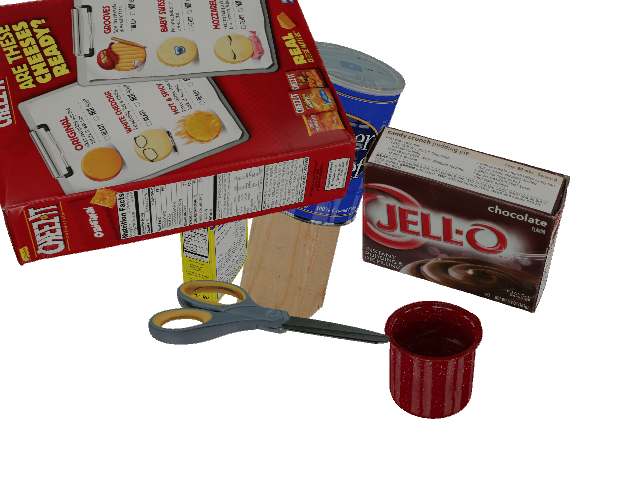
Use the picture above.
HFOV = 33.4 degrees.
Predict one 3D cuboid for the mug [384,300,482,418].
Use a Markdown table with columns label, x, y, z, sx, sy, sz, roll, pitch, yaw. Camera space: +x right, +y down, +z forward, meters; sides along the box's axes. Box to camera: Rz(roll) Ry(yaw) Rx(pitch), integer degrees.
| label | x | y | z | sx | sy | sz | roll | pitch | yaw |
| --- | --- | --- | --- | --- | --- | --- | --- | --- | --- |
| mug | 0.116 | 0.113 | 1.045 | 0.093 | 0.081 | 0.117 | 26 | 42 | 35 |

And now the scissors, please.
| label | x | y | z | sx | sy | sz | roll | pitch | yaw |
| --- | --- | --- | --- | --- | --- | --- | --- | --- | --- |
| scissors | -0.053 | 0.068 | 0.821 | 0.202 | 0.016 | 0.096 | 17 | 34 | 42 |

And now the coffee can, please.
| label | x | y | z | sx | sy | sz | roll | pitch | yaw |
| --- | --- | --- | --- | --- | --- | --- | --- | --- | --- |
| coffee can | 0.007 | -0.099 | 0.985 | 0.102 | 0.140 | 0.103 | 16 | 26 | -8 |

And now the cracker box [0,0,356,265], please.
| label | x | y | z | sx | sy | sz | roll | pitch | yaw |
| --- | --- | --- | --- | --- | --- | --- | --- | --- | --- |
| cracker box | -0.104 | -0.085 | 0.685 | 0.213 | 0.164 | 0.072 | -12 | -33 | -13 |

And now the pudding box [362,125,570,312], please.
| label | x | y | z | sx | sy | sz | roll | pitch | yaw |
| --- | --- | --- | --- | --- | --- | --- | --- | --- | --- |
| pudding box | 0.081 | -0.012 | 0.619 | 0.113 | 0.039 | 0.090 | 15 | -35 | 14 |

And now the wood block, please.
| label | x | y | z | sx | sy | sz | roll | pitch | yaw |
| --- | --- | --- | --- | --- | --- | --- | --- | --- | --- |
| wood block | -0.032 | -0.010 | 1.330 | 0.090 | 0.206 | 0.090 | 19 | 23 | 15 |

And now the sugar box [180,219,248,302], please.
| label | x | y | z | sx | sy | sz | roll | pitch | yaw |
| --- | --- | --- | --- | --- | --- | --- | --- | --- | --- |
| sugar box | -0.114 | -0.026 | 1.144 | 0.048 | 0.176 | 0.093 | 14 | 42 | 16 |
